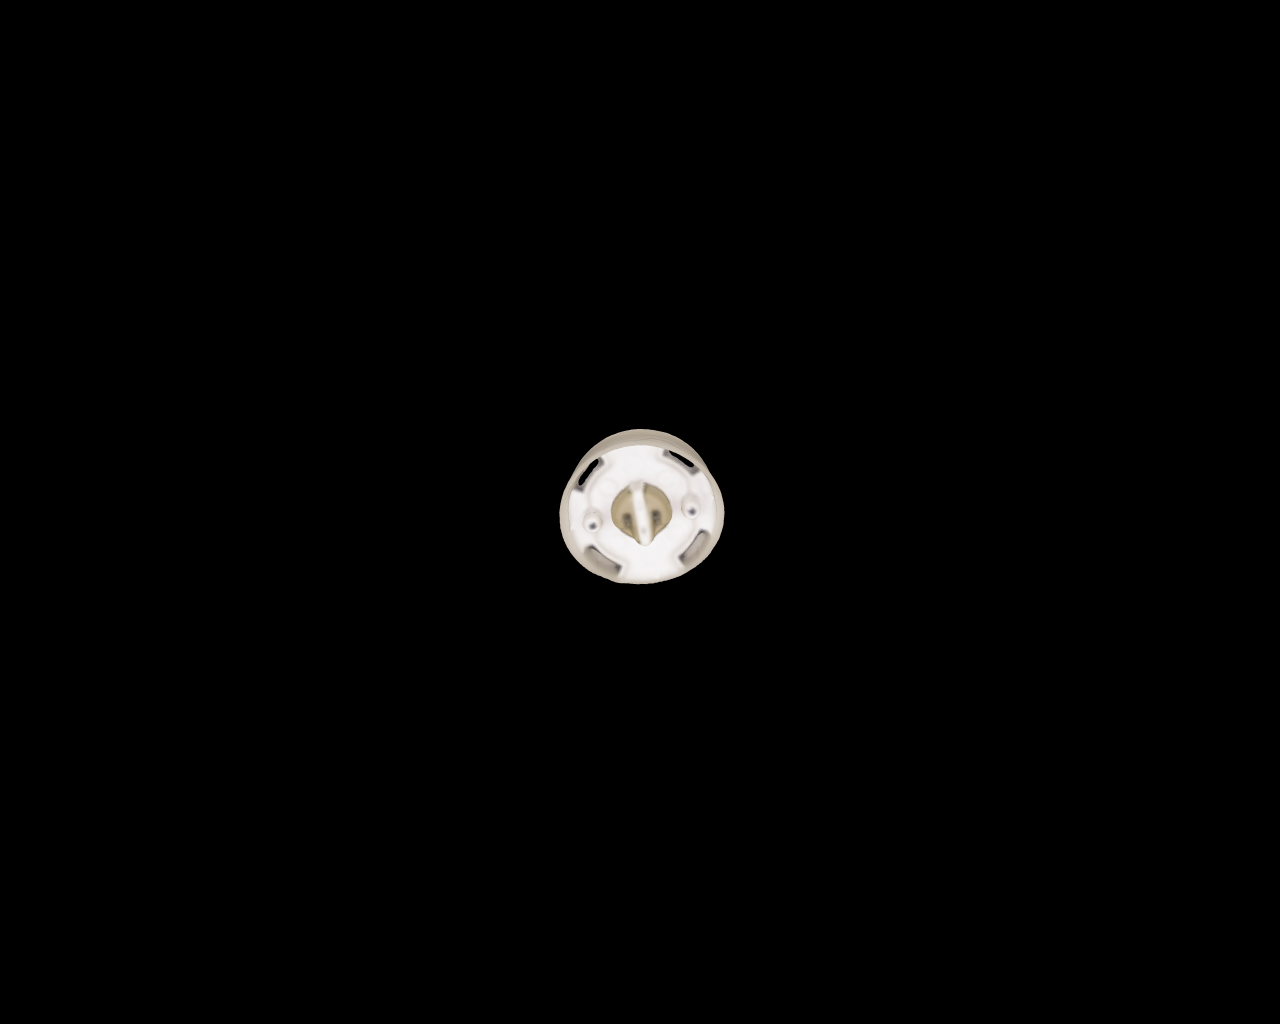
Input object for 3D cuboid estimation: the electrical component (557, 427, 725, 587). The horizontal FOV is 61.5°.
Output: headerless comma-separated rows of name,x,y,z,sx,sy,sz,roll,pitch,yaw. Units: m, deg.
electrical component,0.001,-0.003,0.650,0.099,0.099,0.064,0,19,0
